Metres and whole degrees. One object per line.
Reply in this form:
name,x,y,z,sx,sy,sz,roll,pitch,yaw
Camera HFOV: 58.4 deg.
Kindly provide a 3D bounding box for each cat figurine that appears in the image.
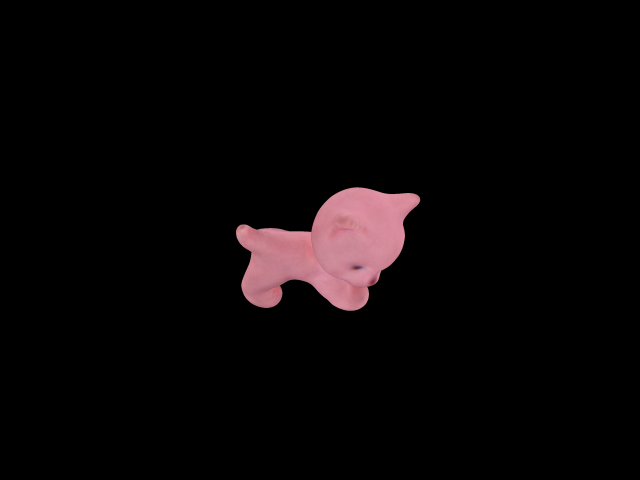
cat figurine,0.004,0.001,0.400,0.128,0.118,0.067,0,66,0
